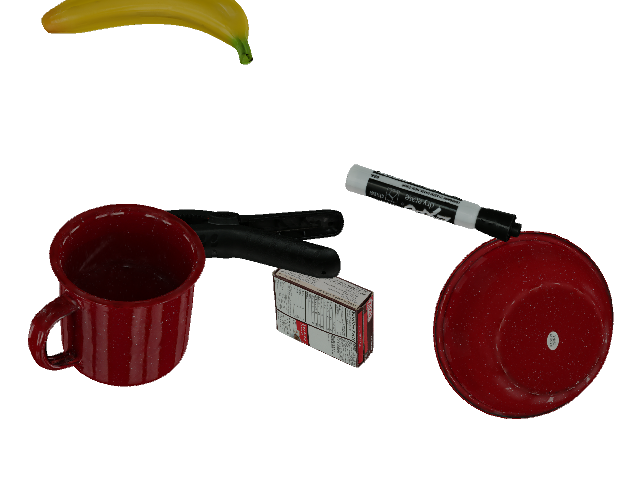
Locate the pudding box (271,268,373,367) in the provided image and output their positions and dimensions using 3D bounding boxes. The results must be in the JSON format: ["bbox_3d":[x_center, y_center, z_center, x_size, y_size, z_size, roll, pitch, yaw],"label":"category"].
[{"bbox_3d":[0.003,0.077,1.160,0.114,0.090,0.039,21,45,25],"label":"pudding box"}]

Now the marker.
[{"bbox_3d":[0.075,-0.025,0.710,0.121,0.020,0.020,19,6,18],"label":"marker"}]

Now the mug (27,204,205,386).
[{"bbox_3d":[-0.130,0.042,0.663,0.093,0.081,0.117,34,46,25],"label":"mug"}]

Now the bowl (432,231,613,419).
[{"bbox_3d":[0.177,0.075,0.871,0.162,0.162,0.055,0,8,-12],"label":"bowl"}]

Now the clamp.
[{"bbox_3d":[-0.077,-0.002,0.905,0.210,0.036,0.164,2,13,-5],"label":"clamp"}]

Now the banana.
[{"bbox_3d":[-0.142,-0.197,0.922,0.198,0.037,0.069,10,48,15],"label":"banana"}]
